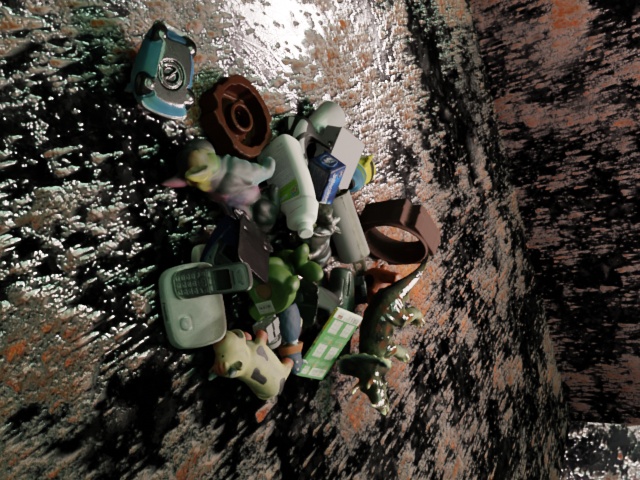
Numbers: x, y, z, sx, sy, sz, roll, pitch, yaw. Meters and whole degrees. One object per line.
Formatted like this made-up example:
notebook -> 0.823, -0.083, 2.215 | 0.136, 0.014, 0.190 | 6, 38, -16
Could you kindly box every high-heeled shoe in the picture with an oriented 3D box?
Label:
high-heeled shoe -> -0.079, -0.178, 1.250 | 0.249, 0.145, 0.086 | -56, 169, -16

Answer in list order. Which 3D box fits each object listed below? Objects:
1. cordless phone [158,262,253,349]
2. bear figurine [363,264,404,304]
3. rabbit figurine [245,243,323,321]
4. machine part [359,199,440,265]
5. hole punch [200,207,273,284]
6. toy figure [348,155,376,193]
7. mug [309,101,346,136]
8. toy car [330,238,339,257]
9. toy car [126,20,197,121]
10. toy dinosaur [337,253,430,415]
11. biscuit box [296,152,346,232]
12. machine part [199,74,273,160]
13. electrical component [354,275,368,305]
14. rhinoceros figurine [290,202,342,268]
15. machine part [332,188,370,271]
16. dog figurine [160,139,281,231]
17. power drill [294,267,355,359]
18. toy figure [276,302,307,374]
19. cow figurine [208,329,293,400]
cordless phone -> -0.180, 0.107, 0.918 | 0.088, 0.184, 0.146 | -11, 91, -60
bear figurine -> 0.201, 0.145, 1.510 | 0.195, 0.132, 0.120 | 27, 89, -45
rabbit figurine -> -0.081, 0.063, 1.121 | 0.121, 0.159, 0.170 | 58, 25, -15
machine part -> 0.214, -0.016, 1.491 | 0.200, 0.202, 0.087 | 50, 47, -37
hole punch -> -0.155, 0.021, 1.009 | 0.142, 0.092, 0.116 | 48, 36, -44
toy figure -> 0.095, -0.176, 1.468 | 0.180, 0.082, 0.089 | -52, 144, -55
mug -> 0.009, -0.285, 1.379 | 0.107, 0.081, 0.109 | -45, 125, -37
toy car -> 0.035, 0.016, 1.356 | 0.202, 0.053, 0.089 | 0, 90, -46
toy car -> -0.283, -0.289, 0.933 | 0.109, 0.103, 0.161 | 7, 87, -51
toy dinosaur -> 0.157, 0.204, 1.310 | 0.192, 0.131, 0.404 | 24, 80, -54
biscuit box -> -0.007, -0.097, 1.209 | 0.059, 0.063, 0.202 | -32, 153, -43
machine part -> -0.174, -0.252, 1.123 | 0.179, 0.056, 0.179 | 20, 65, -51
electrical component -> 0.096, 0.130, 1.383 | 0.119, 0.048, 0.074 | -15, 97, -82
rhinoceros figurine -> -0.002, -0.004, 1.188 | 0.112, 0.073, 0.190 | -29, 149, -22
machine part -> 0.058, -0.033, 1.291 | 0.079, 0.079, 0.243 | -44, 118, -50
dog figurine -> -0.188, -0.095, 1.027 | 0.219, 0.109, 0.191 | -9, 93, -51
power drill -> 0.018, 0.174, 1.275 | 0.207, 0.086, 0.232 | 14, 79, -48
toy figure -> -0.065, 0.213, 1.167 | 0.058, 0.064, 0.154 | -135, -141, -86
cow figurine -> -0.140, 0.240, 1.037 | 0.194, 0.086, 0.127 | 54, 37, -34
